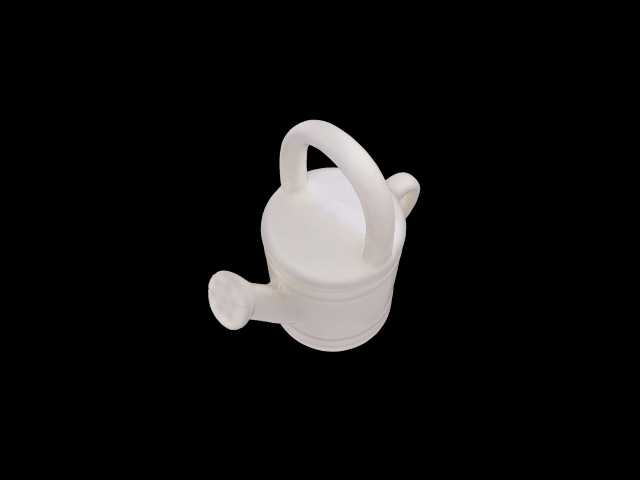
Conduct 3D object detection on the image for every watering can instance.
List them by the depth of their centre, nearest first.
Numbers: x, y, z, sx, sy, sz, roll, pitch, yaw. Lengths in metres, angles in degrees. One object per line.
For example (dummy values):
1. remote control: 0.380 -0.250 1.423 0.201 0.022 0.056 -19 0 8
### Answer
1. watering can: 0.005 0.003 0.399 0.100 0.194 0.173 23 61 14
